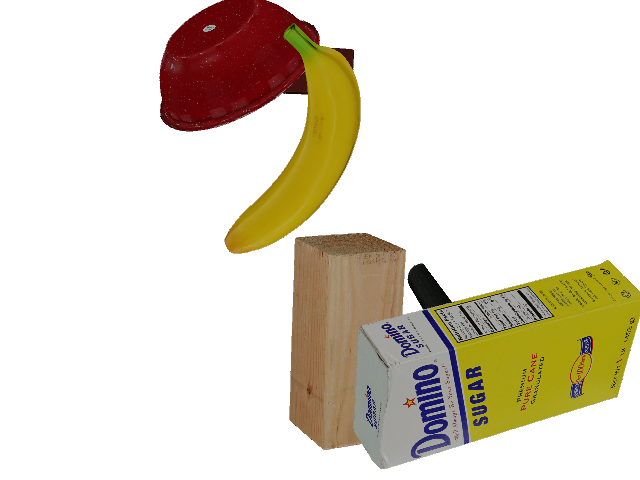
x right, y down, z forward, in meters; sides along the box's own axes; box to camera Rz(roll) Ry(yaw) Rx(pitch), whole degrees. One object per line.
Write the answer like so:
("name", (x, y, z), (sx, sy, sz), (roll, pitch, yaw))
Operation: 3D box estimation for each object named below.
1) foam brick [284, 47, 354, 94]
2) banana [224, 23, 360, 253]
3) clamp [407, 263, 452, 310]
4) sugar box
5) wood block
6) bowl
("foam brick", (-0.008, -0.185, 1.162), (0.078, 0.051, 0.053), (0, 11, -15))
("banana", (-0.014, -0.062, 0.763), (0.069, 0.198, 0.037), (19, 36, 0))
("clamp", (0.127, 0.087, 0.955), (0.165, 0.036, 0.209), (15, 33, 22))
("sugar box", (0.109, 0.077, 0.663), (0.176, 0.093, 0.048), (-15, 41, -19))
("wood block", (0.026, 0.103, 1.129), (0.090, 0.206, 0.091), (-4, 14, -26))
("bowl", (-0.085, -0.168, 0.949), (0.162, 0.055, 0.162), (-20, 35, 15))
